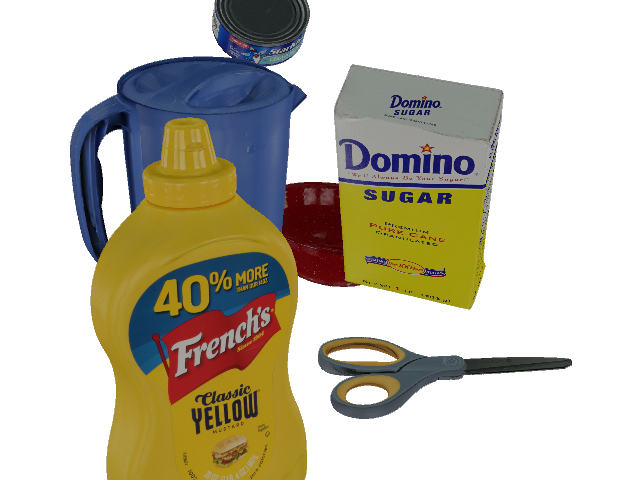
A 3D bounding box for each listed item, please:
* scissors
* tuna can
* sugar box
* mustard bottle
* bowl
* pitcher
[{"bbox_3d":[0.094,0.111,0.836,0.202,0.016,0.096,6,35,10],"label":"scissors"},{"bbox_3d":[-0.054,-0.199,0.959,0.086,0.086,0.034,0,-29,-13],"label":"tuna can"},{"bbox_3d":[0.060,-0.028,0.669,0.093,0.048,0.176,12,-32,13],"label":"sugar box"},{"bbox_3d":[-0.056,0.039,0.492,0.096,0.192,0.058,-12,22,-27],"label":"mustard bottle"},{"bbox_3d":[0.014,0.000,1.017,0.162,0.055,0.162,6,24,-3],"label":"bowl"},{"bbox_3d":[-0.099,-0.014,0.845,0.149,0.243,0.145,9,27,12],"label":"pitcher"}]
